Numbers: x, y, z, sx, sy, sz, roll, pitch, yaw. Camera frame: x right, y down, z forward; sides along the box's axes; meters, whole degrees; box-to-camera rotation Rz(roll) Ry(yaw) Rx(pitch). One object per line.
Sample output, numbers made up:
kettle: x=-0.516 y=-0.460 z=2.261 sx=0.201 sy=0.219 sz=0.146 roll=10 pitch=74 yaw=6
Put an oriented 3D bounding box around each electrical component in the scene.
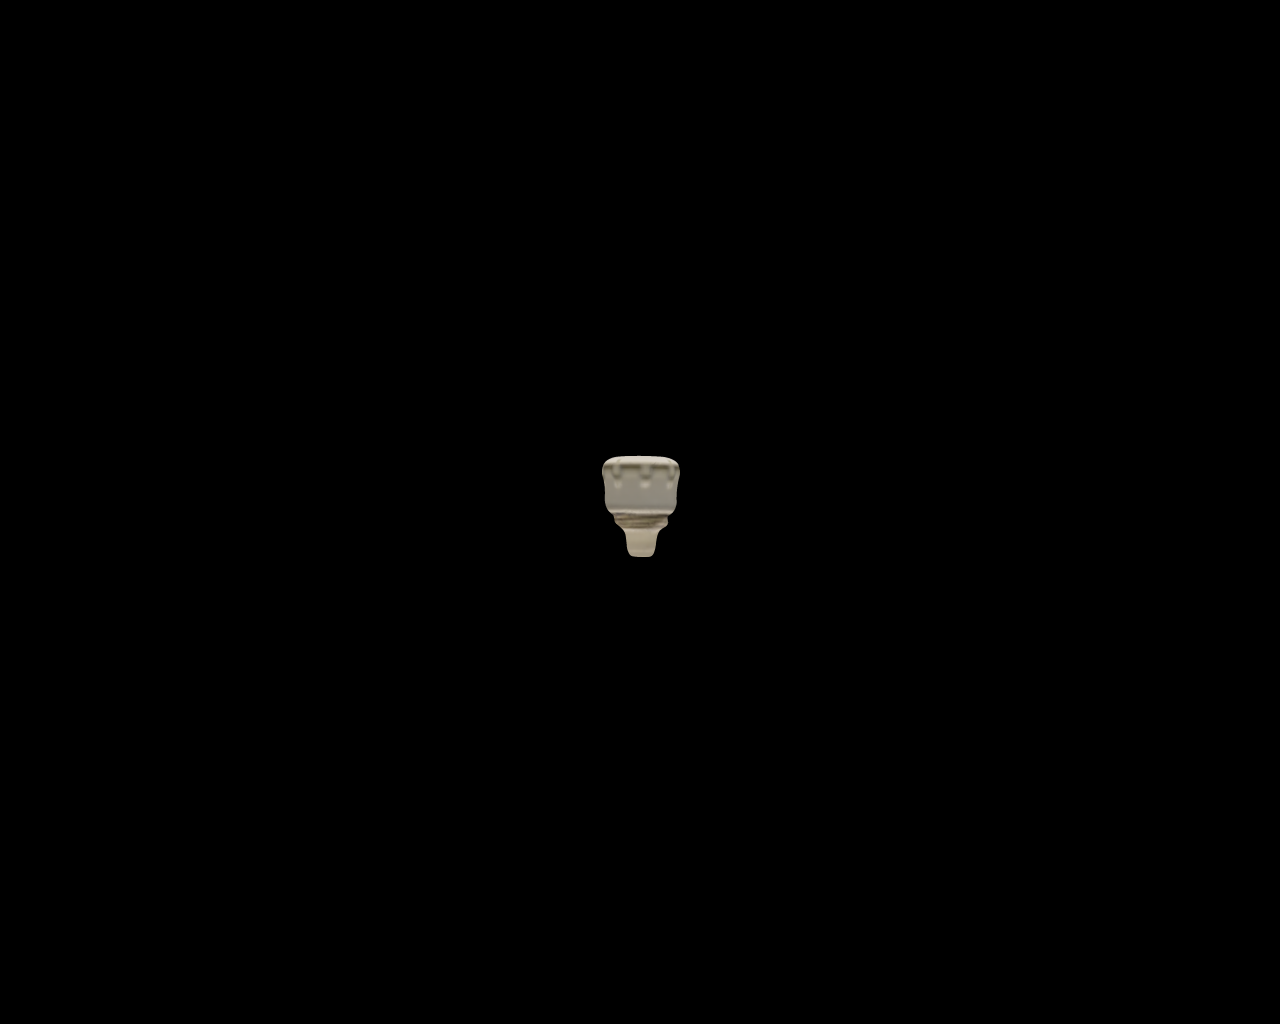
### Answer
electrical component: x=0.001 y=-0.003 z=0.650 sx=0.048 sy=0.062 sz=0.048 roll=0 pitch=0 yaw=0
